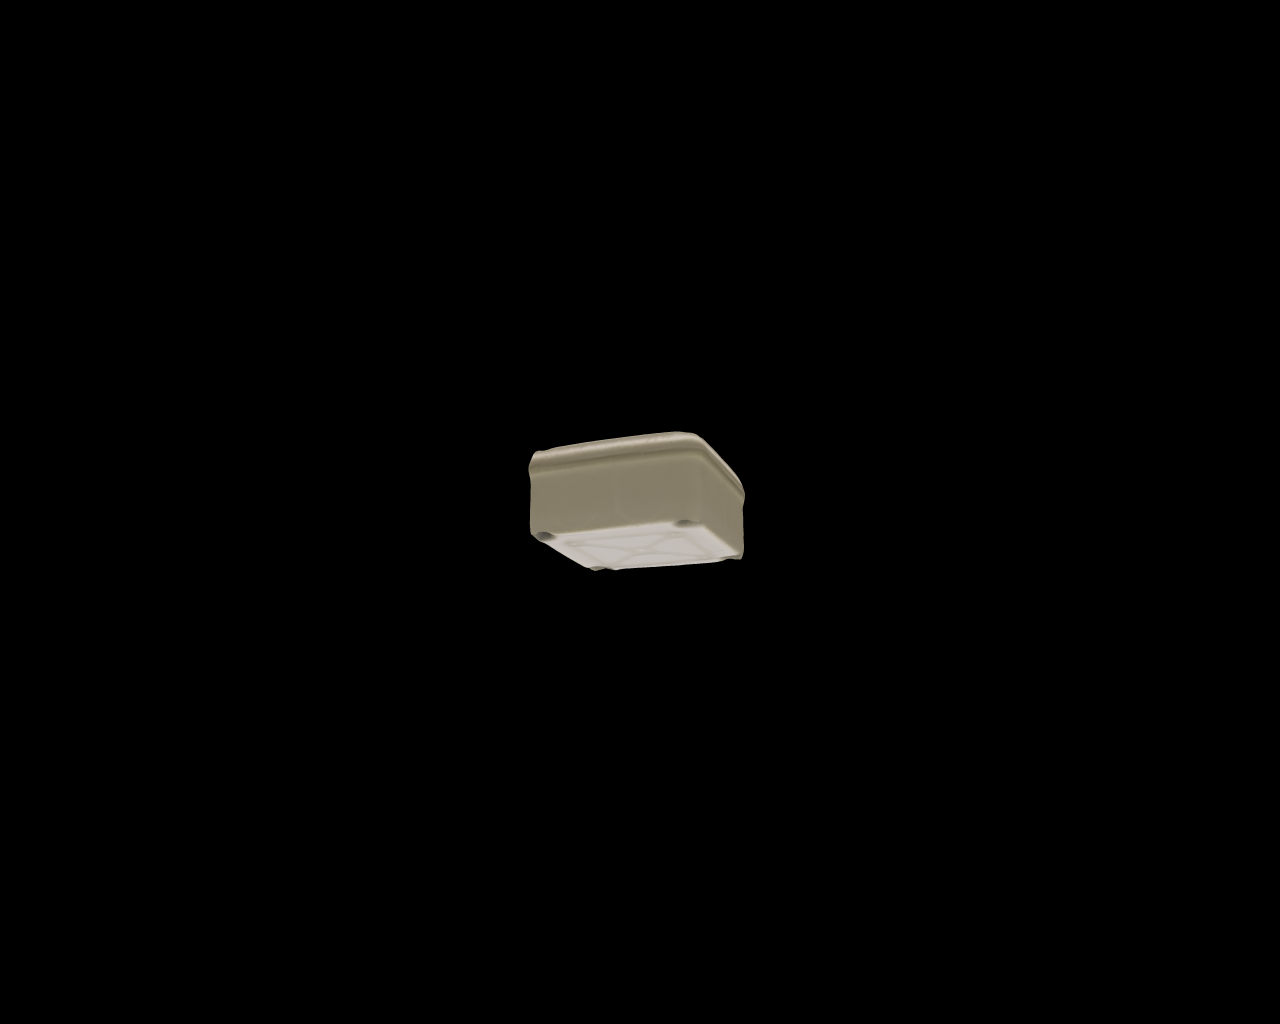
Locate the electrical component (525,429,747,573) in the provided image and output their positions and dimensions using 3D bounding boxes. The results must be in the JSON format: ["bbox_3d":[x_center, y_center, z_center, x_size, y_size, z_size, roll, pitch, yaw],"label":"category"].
[{"bbox_3d":[0.001,-0.003,0.650,0.109,0.056,0.108,-6,-17,19],"label":"electrical component"}]
